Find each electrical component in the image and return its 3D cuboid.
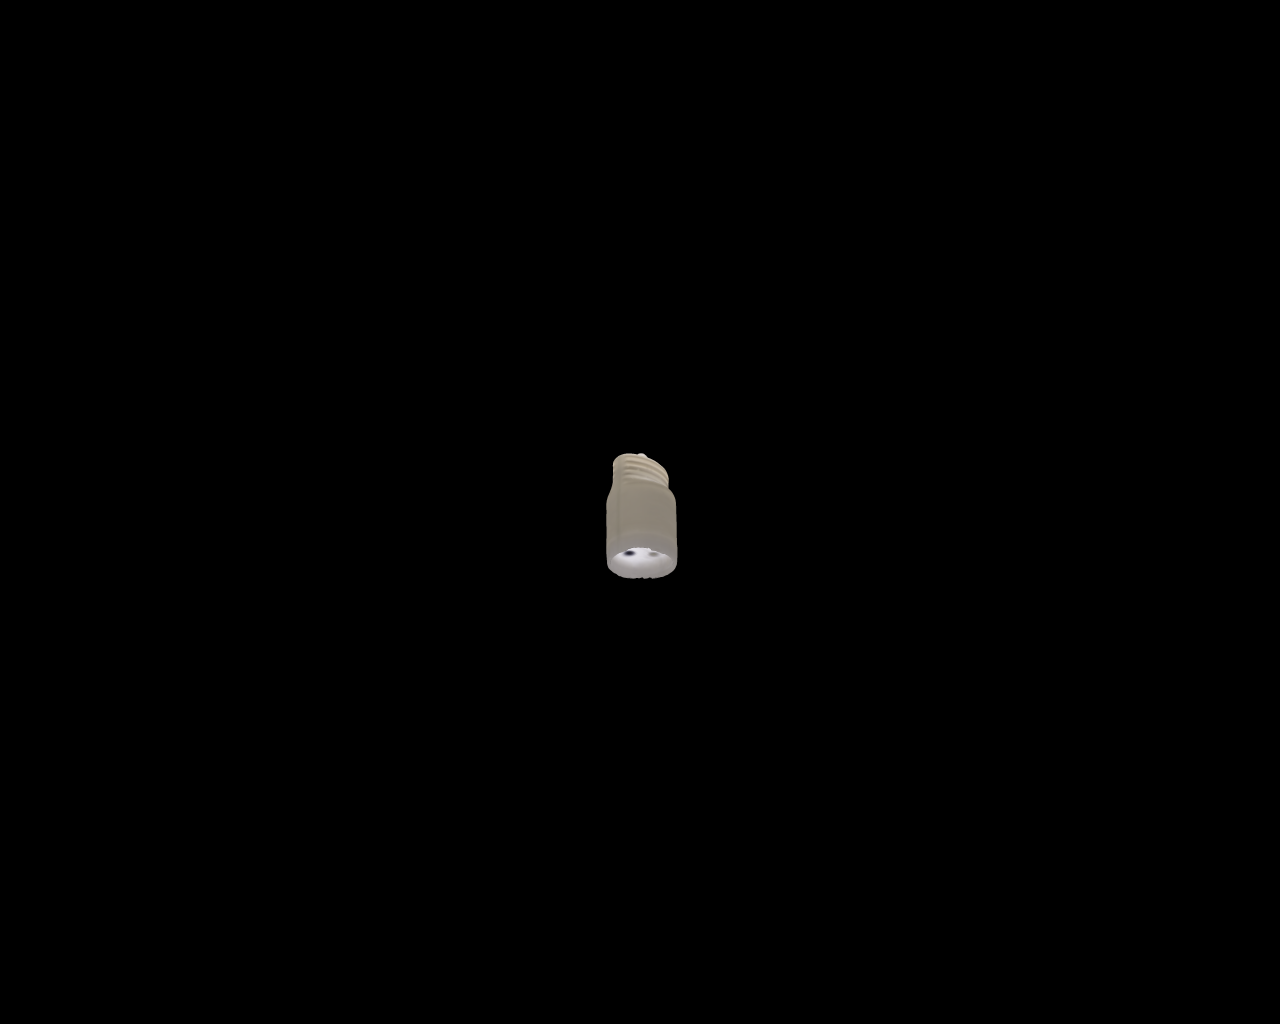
[{"bbox_3d":[0.001,-0.003,0.650,0.043,0.081,0.043,0,-30,0],"label":"electrical component"}]
